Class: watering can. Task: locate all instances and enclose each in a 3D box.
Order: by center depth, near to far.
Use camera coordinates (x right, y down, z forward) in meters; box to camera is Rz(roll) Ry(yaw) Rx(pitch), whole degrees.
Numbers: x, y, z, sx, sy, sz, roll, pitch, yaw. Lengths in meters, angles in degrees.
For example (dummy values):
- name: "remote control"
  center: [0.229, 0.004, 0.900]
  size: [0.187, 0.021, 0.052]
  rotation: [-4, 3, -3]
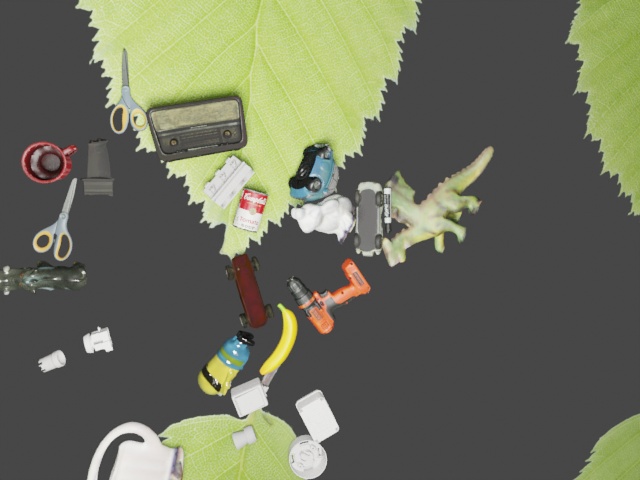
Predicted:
- name: "watering can"
  center: [-0.467, 0.627, 1.281]
  size: [0.224, 0.347, 0.104]
  rotation: [14, 1, -14]

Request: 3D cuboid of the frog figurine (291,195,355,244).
- name: "frog figurine"
  center: [0.004, -0.067, 1.322]
  size: [0.159, 0.124, 0.136]
  rotation: [17, -14, -12]

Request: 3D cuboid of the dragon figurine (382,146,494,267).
- name: "dragon figurine"
  center: [0.293, -0.109, 1.406]
  size: [0.242, 0.411, 0.122]
  rotation: [23, -2, -5]
